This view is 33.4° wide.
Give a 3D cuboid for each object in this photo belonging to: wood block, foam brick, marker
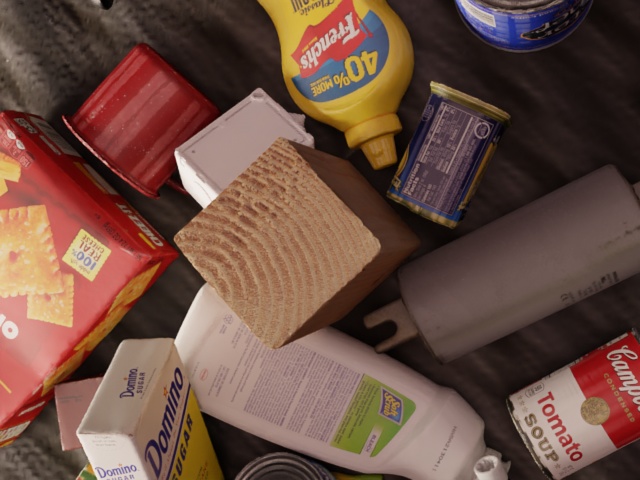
[{"bbox_3d":[-0.004,0.002,0.700,0.091,0.206,0.090,-43,82,9],"label":"wood block"},{"bbox_3d":[-0.154,0.126,0.811,0.078,0.051,0.053,-9,88,11],"label":"foam brick"},{"bbox_3d":[0.140,0.199,0.742,0.020,0.020,0.121,-25,113,11],"label":"marker"}]

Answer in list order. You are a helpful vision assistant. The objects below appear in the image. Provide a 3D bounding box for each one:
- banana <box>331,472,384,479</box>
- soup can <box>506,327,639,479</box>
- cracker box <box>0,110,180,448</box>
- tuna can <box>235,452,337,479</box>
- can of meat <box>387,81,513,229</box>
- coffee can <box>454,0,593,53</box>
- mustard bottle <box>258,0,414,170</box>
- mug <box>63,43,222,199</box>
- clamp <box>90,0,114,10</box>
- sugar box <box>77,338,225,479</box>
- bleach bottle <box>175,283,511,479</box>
[{"bbox_3d":[-0.025,0.249,0.792,0.070,0.037,0.198,27,96,12],"label":"banana"},{"bbox_3d":[0.188,0.114,0.732,0.102,0.068,0.068,-30,84,11],"label":"soup can"},{"bbox_3d":[-0.240,0.033,0.818,0.164,0.072,0.214,44,99,9],"label":"cracker box"},{"bbox_3d":[-0.024,0.195,0.754,0.086,0.033,0.086,-10,68,25],"label":"tuna can"},{"bbox_3d":[0.089,-0.057,0.735,0.057,0.102,0.084,25,97,9],"label":"can of meat"},{"bbox_3d":[0.134,-0.186,0.704,0.103,0.140,0.103,0,90,12],"label":"coffee can"},{"bbox_3d":[0.015,-0.142,0.770,0.096,0.058,0.191,-21,87,22],"label":"mustard bottle"},{"bbox_3d":[-0.119,-0.083,0.791,0.117,0.093,0.081,41,93,-22],"label":"mug"},{"bbox_3d":[-0.163,-0.265,0.817,0.120,0.039,0.171,-38,79,3],"label":"clamp"},{"bbox_3d":[-0.107,0.163,0.739,0.048,0.093,0.176,-2,126,14],"label":"sugar box"},{"bbox_3d":[0.014,0.122,0.772,0.251,0.068,0.102,26,99,8],"label":"bleach bottle"}]
